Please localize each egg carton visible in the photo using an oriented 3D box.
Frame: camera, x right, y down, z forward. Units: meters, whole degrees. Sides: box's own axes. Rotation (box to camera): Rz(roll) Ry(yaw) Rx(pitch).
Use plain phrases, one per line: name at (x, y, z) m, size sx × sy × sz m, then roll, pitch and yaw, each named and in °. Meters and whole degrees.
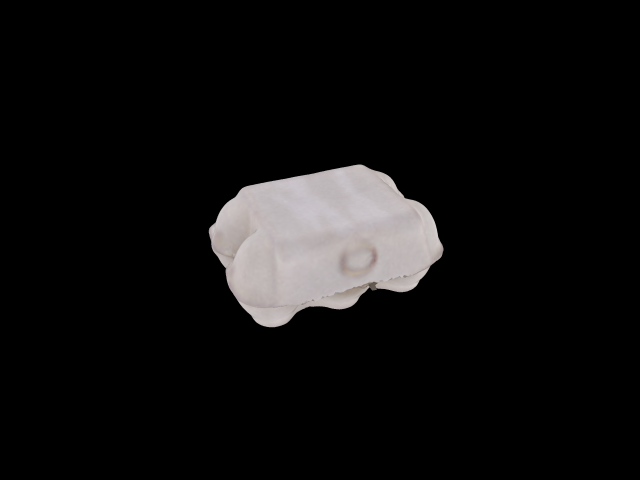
egg carton at (0.004, 0.001, 0.400) m, size 0.150 × 0.069 × 0.107 m, roll -14°, pitch 36°, yaw -20°
